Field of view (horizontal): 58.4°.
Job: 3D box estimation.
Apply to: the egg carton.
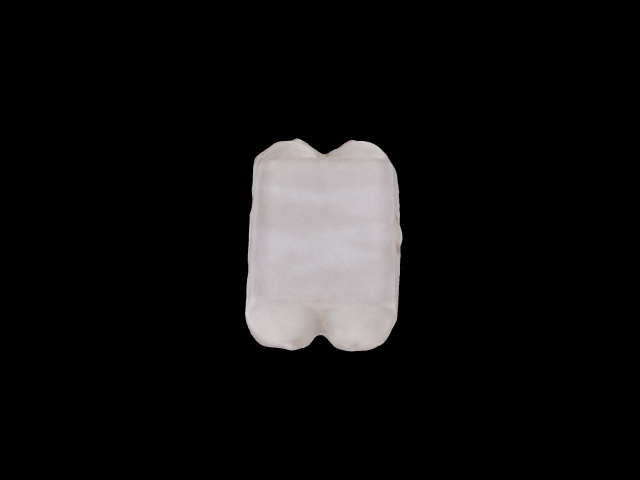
[{"bbox_3d":[0.004,0.001,0.400,0.107,0.069,0.150,0,75,0],"label":"egg carton"}]
